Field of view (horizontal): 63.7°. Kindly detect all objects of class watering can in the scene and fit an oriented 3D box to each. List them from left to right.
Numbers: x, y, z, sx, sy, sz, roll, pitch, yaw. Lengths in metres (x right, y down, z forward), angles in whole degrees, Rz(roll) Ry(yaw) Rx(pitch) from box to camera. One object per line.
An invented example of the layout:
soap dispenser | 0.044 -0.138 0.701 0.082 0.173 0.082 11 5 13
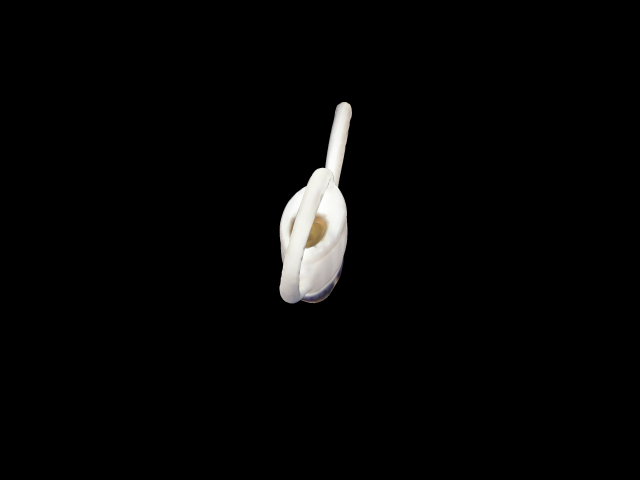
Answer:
watering can | 0.003 -0.043 0.850 0.104 0.355 0.219 14 -31 8
